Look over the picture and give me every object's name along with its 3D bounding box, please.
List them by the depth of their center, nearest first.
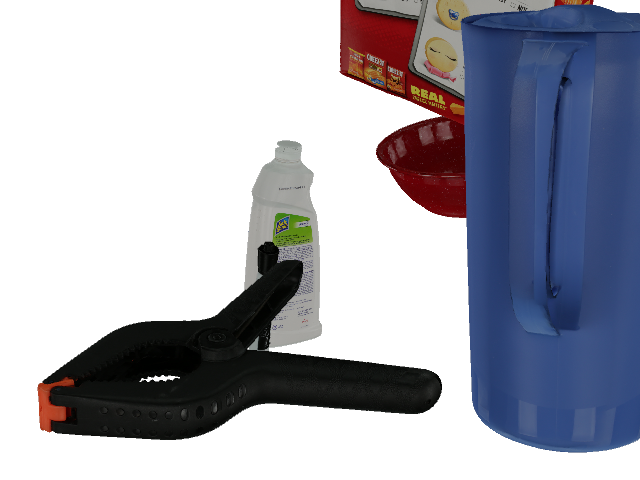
[{"bbox_3d":[0.138,-0.007,0.595,0.149,0.243,0.145,-7,17,-20],"label":"pitcher"},{"bbox_3d":[-0.059,0.065,0.609,0.209,0.036,0.165,-8,27,-23],"label":"clamp"},{"bbox_3d":[0.098,-0.184,0.707,0.164,0.214,0.072,27,50,26],"label":"cracker box"},{"bbox_3d":[0.132,-0.063,0.934,0.162,0.055,0.162,-8,23,3],"label":"bowl"},{"bbox_3d":[-0.051,0.055,0.951,0.020,0.121,0.020,6,28,-3],"label":"marker"},{"bbox_3d":[-0.040,0.002,1.301,0.102,0.251,0.068,-10,25,-35],"label":"bleach bottle"}]
